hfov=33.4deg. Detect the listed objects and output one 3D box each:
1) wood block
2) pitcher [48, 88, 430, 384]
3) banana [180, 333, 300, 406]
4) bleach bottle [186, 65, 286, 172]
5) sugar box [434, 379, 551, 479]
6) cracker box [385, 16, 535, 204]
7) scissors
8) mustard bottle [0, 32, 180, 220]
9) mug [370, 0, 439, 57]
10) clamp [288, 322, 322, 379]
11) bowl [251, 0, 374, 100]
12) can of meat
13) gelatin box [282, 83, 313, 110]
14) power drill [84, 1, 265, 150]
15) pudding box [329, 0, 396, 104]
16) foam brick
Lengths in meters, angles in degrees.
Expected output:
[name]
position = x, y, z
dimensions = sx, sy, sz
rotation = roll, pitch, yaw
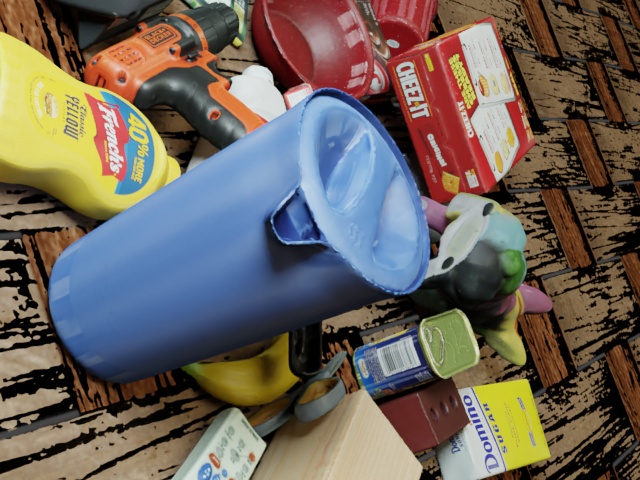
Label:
[wood block]
position = -0.005, 0.218, 0.785
dimensions = 0.091, 0.090, 0.205
rotation = 55, 33, -18
[pitcher]
position = -0.055, 0.008, 0.703
dimensions = 0.149, 0.243, 0.145
rotation = 37, 42, -39
[banana]
position = -0.040, 0.091, 0.869
dimensions = 0.197, 0.037, 0.069
rotation = -24, 88, -59
[bleach bottle]
position = -0.070, -0.064, 0.907
dimensions = 0.102, 0.068, 0.250
rotation = 42, 36, -35
[sugar box]
position = 0.177, 0.199, 1.118
dimensions = 0.175, 0.048, 0.093
rotation = 4, 66, -57
[cracker box]
position = 0.160, -0.149, 1.187
dimensions = 0.213, 0.072, 0.164
rotation = -37, 109, -59
[scissors]
position = -0.017, 0.127, 0.885
dimensions = 0.202, 0.096, 0.016
rotation = -112, 177, -88
[mustard bottle]
position = -0.167, -0.066, 0.764
dimensions = 0.191, 0.058, 0.096
rotation = 26, 51, -47
[mug]
position = 0.089, -0.246, 1.260
dimensions = 0.117, 0.093, 0.081
rotation = 84, 15, -50
[clamp]
position = -0.007, 0.000, 0.870
dimensions = 0.036, 0.165, 0.210
rotation = 12, 15, -11
[bowl]
position = -0.017, -0.203, 1.076
dimensions = 0.161, 0.055, 0.162
rotation = 25, 54, -39
[can of meat]
position = 0.090, 0.109, 1.008
dimensions = 0.101, 0.084, 0.057
rotation = -9, 78, -58
[gelatin box]
position = -0.010, -0.098, 1.015
dimensions = 0.073, 0.030, 0.089
rotation = 147, -79, -82
[power drill]
position = -0.070, -0.119, 0.868
dimensions = 0.188, 0.057, 0.184
rotation = 33, 41, 13
[pudding box]
position = 0.036, -0.205, 1.173
dimensions = 0.089, 0.039, 0.113
rotation = -16, 81, -49
[foam brick]
position = 0.097, 0.167, 1.012
dimensions = 0.078, 0.051, 0.053
rotation = -16, 83, -58
